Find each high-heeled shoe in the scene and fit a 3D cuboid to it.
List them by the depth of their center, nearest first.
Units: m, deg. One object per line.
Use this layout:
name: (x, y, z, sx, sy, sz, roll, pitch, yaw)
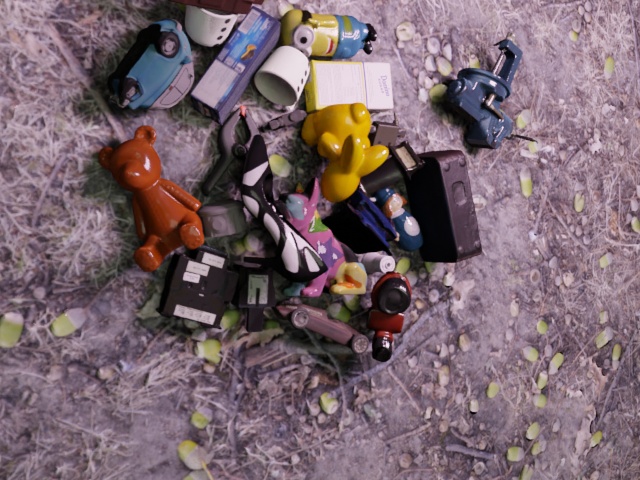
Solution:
high-heeled shoe: (-0.055, -0.054, 0.899, 0.145, 0.086, 0.248, 2, 88, 2)

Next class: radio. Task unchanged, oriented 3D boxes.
radio: (0.250, -0.068, 1.102, 0.073, 0.131, 0.229, -19, 100, -23)

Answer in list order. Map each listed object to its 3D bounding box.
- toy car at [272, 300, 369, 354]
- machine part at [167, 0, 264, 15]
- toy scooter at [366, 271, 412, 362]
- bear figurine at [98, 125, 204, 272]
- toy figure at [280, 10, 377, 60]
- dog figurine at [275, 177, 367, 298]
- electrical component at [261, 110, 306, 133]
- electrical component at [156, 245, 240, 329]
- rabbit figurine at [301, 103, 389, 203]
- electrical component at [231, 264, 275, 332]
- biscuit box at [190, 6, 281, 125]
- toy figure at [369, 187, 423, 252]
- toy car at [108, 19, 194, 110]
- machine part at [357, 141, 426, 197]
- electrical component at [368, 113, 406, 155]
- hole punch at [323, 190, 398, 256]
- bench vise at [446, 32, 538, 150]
toy car: (0.004, 0.159, 1.013, 0.202, 0.089, 0.053, 29, 85, -23)
machine part: (-0.181, -0.464, 0.849, 0.201, 0.087, 0.201, -1, 60, -26)
toy scooter: (0.130, 0.132, 1.043, 0.075, 0.135, 0.183, 10, 111, 2)
bear figurine: (-0.269, -0.070, 0.849, 0.120, 0.132, 0.195, -24, 111, 5)
toy figure: (0.012, -0.379, 0.996, 0.180, 0.089, 0.082, -9, 128, -23)
dog figurine: (-0.002, -0.003, 0.996, 0.191, 0.108, 0.219, -1, 90, -25)
electrical component: (-0.060, -0.218, 0.979, 0.094, 0.063, 0.021, -26, 103, -24)
electrical component: (-0.206, 0.076, 0.923, 0.115, 0.058, 0.134, 22, 82, -28)
rabbit figurine: (0.050, -0.154, 0.983, 0.122, 0.162, 0.173, 15, 81, -36)
electrical component: (-0.119, 0.103, 0.972, 0.075, 0.048, 0.119, -1, 93, -26)
biscuit box: (-0.143, -0.301, 0.927, 0.059, 0.063, 0.202, 31, 77, 1)
toy figure: (0.160, -0.050, 1.102, 0.154, 0.058, 0.064, 58, 31, -15)
toy car: (-0.257, -0.265, 0.861, 0.102, 0.109, 0.161, 36, 86, -42)
machine part: (0.132, -0.137, 1.066, 0.139, 0.039, 0.084, -33, 66, 2)
electrical component: (0.127, -0.215, 1.086, 0.102, 0.045, 0.078, -5, 123, -24)
hole punch: (0.088, -0.039, 1.037, 0.142, 0.116, 0.092, 48, 64, -21)
bench vise: (0.382, -0.325, 1.164, 0.223, 0.129, 0.240, 25, 88, -23)
